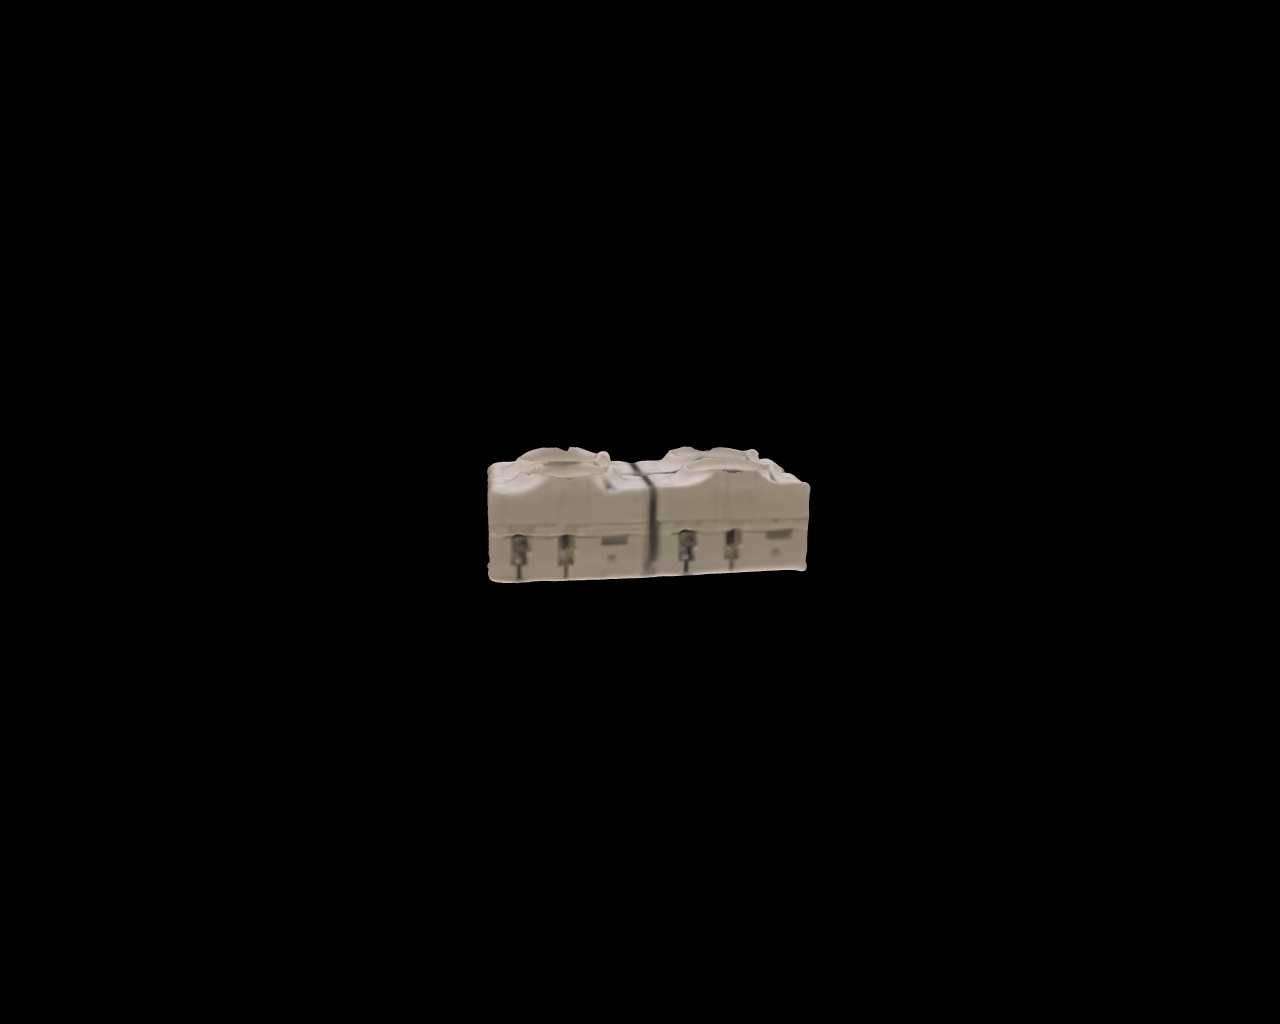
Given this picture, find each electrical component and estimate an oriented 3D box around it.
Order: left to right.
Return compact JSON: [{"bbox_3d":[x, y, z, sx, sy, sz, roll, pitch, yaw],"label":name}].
[{"bbox_3d":[0.001,-0.003,0.650,0.186,0.060,0.105,-1,12,-7],"label":"electrical component"}]
